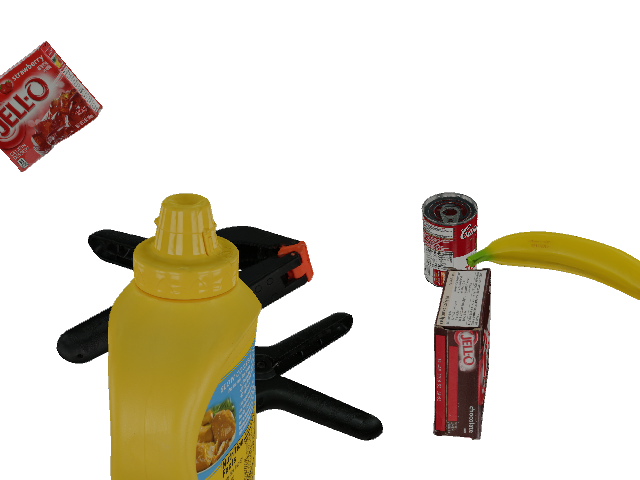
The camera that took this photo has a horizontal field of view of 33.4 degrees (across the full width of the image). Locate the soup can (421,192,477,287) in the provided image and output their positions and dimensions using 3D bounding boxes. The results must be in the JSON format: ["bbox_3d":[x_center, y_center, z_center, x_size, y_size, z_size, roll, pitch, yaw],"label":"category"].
[{"bbox_3d":[0.160,0.001,1.325,0.068,0.102,0.068,-4,35,2],"label":"soup can"}]

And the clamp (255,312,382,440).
[{"bbox_3d":[-0.049,0.133,0.986,0.209,0.036,0.165,-6,35,-14],"label":"clamp"}]

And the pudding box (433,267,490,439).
[{"bbox_3d":[0.107,0.081,0.798,0.039,0.090,0.113,2,22,9],"label":"pudding box"}]

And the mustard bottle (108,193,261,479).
[{"bbox_3d":[-0.055,0.073,0.439,0.058,0.192,0.096,8,23,12],"label":"mustard bottle"}]

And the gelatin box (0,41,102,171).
[{"bbox_3d":[-0.242,-0.112,0.900,0.089,0.073,0.030,-33,21,14],"label":"gelatin box"}]

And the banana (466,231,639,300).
[{"bbox_3d":[0.247,0.024,1.045,0.198,0.037,0.069,10,47,26],"label":"banana"}]

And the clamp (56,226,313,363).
[{"bbox_3d":[-0.093,0.033,0.709,0.172,0.120,0.039,-5,-44,18],"label":"clamp"}]
